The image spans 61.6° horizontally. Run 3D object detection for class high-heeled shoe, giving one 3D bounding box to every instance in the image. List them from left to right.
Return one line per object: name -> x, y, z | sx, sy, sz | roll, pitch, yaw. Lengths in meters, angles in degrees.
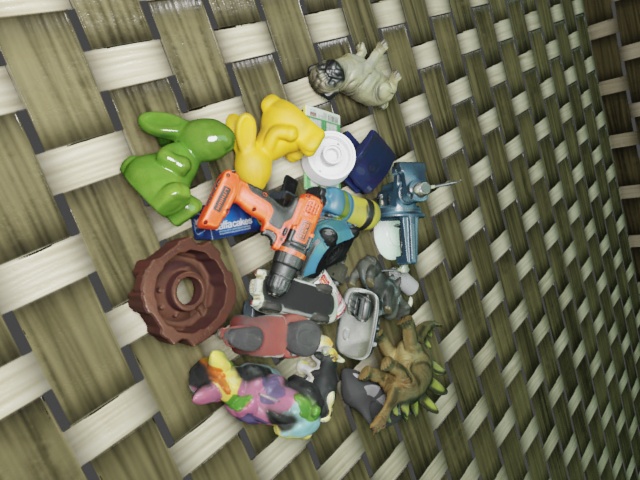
high-heeled shoe -> 0.129, 0.349, 1.217 | 0.248, 0.086, 0.145 | 13, 46, -60

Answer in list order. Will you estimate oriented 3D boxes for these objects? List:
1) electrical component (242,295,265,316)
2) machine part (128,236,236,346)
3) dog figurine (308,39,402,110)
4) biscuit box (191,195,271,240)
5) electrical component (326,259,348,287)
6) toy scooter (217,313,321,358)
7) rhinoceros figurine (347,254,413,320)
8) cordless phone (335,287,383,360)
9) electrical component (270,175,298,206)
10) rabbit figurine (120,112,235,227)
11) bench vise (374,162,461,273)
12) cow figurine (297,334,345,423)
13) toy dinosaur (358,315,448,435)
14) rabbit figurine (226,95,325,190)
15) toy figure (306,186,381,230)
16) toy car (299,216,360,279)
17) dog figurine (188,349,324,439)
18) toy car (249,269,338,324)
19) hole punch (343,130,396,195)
electrical component -> -0.086, 0.149, 1.010 | 0.134, 0.058, 0.115 | 12, 77, -43
machine part -> -0.223, 0.084, 0.883 | 0.179, 0.056, 0.179 | 4, 84, -45
dog figurine -> 0.070, -0.334, 1.185 | 0.190, 0.121, 0.172 | -39, 111, -24
biscuit box -> -0.135, -0.044, 0.974 | 0.202, 0.059, 0.062 | -14, 97, -44
electrical component -> 0.029, 0.065, 1.152 | 0.063, 0.021, 0.094 | 33, 66, -38
toy scooter -> -0.097, 0.160, 0.903 | 0.184, 0.135, 0.075 | 9, 79, -41
rhinoceros figurine -> 0.141, 0.116, 1.229 | 0.190, 0.073, 0.112 | 51, 45, -27
cordless phone -> 0.083, 0.173, 1.081 | 0.089, 0.184, 0.146 | 11, 87, 1
electrical component -> -0.054, -0.060, 0.980 | 0.074, 0.048, 0.119 | 32, 68, -39
rabbit figurine -> -0.216, -0.129, 0.849 | 0.170, 0.159, 0.121 | -43, 163, -6
bench vise -> 0.192, -0.046, 1.188 | 0.129, 0.224, 0.240 | -1, 88, -27
cow figurine -> 0.002, 0.269, 1.059 | 0.068, 0.098, 0.167 | 28, 68, -33
toy dinosaur -> 0.206, 0.280, 1.226 | 0.198, 0.105, 0.471 | 56, 35, -10
rabbit figurine -> -0.098, -0.172, 0.990 | 0.162, 0.122, 0.173 | 41, 79, -31
toy figure -> 0.052, -0.064, 1.137 | 0.180, 0.089, 0.082 | 19, 89, -45
toy car -> -0.002, -0.003, 1.044 | 0.161, 0.103, 0.109 | -27, 150, -50
dog figurine -> -0.114, 0.255, 0.899 | 0.219, 0.192, 0.108 | 41, 65, -52
toy car -> -0.046, 0.105, 0.974 | 0.201, 0.056, 0.073 | 20, 68, -38
hole punch -> 0.098, -0.172, 1.184 | 0.142, 0.092, 0.116 | 39, 61, -48
